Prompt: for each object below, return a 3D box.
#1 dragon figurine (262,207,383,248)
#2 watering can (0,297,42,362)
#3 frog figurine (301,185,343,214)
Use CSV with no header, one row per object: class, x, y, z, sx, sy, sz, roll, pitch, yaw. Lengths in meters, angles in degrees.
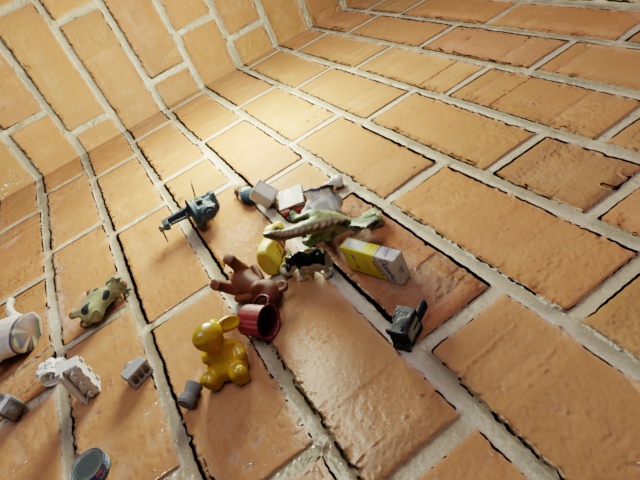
dragon figurine,0.049,-0.044,1.406,0.242,0.122,0.413,-8,-175,30
watering can,-1.028,0.293,1.705,0.224,0.356,0.102,-16,127,10
frog figurine,0.005,-0.081,1.614,0.137,0.161,0.121,-2,166,16
